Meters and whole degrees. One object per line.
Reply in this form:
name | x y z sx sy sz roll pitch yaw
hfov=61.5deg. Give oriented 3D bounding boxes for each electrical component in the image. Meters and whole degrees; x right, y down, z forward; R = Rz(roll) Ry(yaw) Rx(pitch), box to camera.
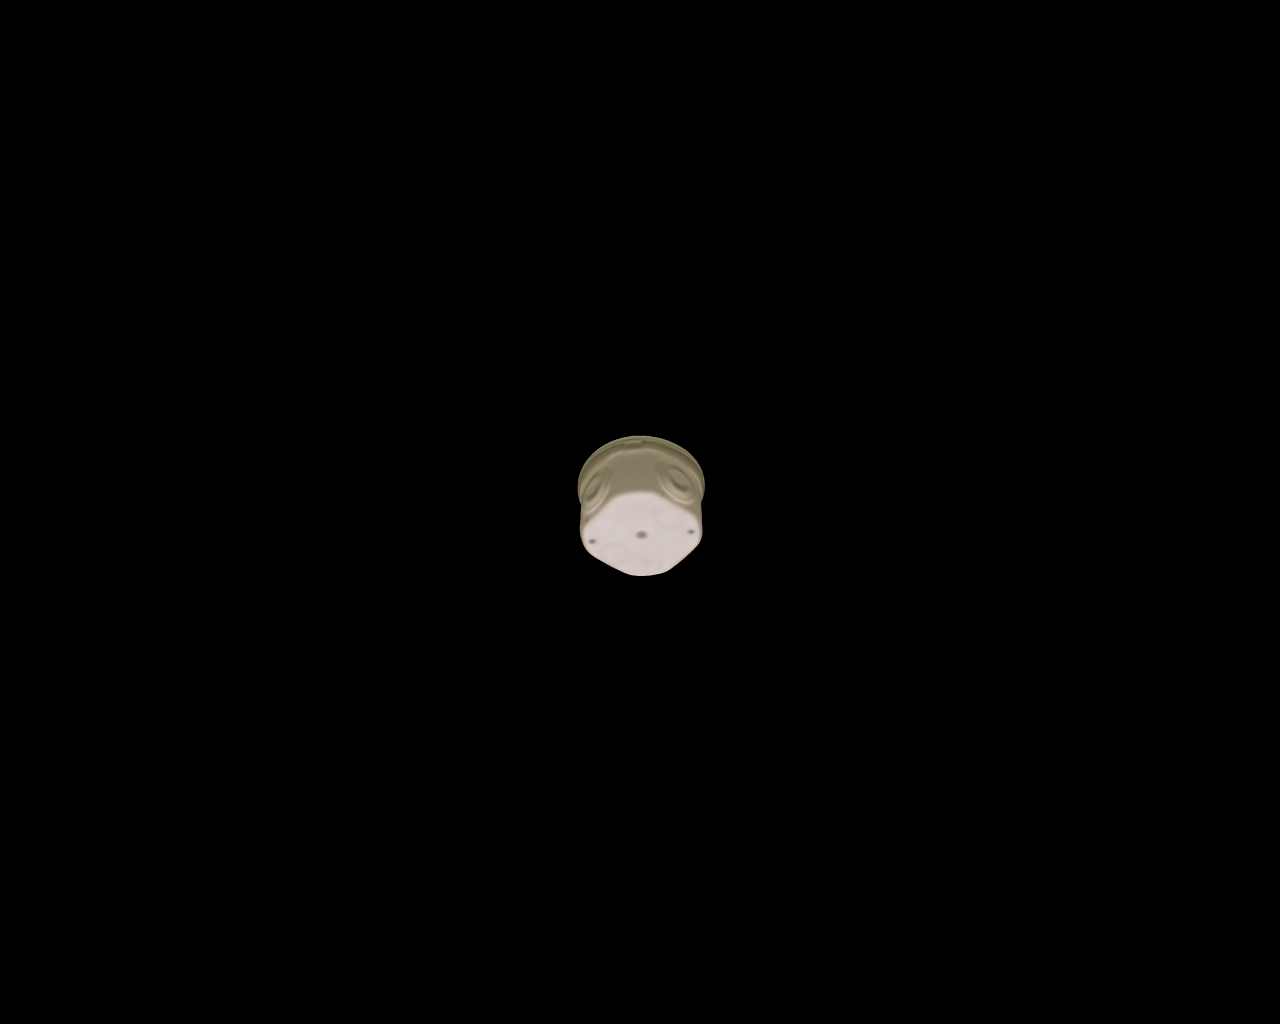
electrical component | 0.001 -0.003 0.650 0.080 0.080 0.051 0 43 0
